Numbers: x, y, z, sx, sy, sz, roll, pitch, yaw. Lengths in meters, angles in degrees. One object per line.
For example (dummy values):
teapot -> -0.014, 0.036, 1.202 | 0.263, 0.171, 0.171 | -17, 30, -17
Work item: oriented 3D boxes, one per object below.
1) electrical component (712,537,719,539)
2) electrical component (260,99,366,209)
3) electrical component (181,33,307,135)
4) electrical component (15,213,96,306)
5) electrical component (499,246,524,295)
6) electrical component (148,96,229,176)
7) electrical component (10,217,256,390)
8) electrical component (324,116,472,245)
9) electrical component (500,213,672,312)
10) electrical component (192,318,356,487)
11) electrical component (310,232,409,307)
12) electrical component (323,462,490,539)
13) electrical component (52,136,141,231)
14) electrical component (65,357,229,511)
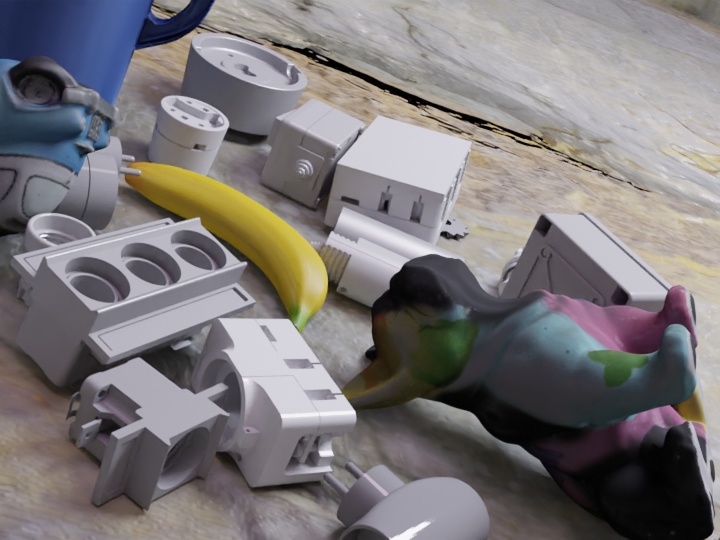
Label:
electrical component -> 0.225, 0.187, 0.620 | 0.064, 0.042, 0.081 | 31, 27, 17
electrical component -> -0.044, -0.098, 0.901 | 0.061, 0.061, 0.096 | 27, 26, 5
electrical component -> -0.108, -0.161, 0.964 | 0.108, 0.060, 0.108 | 19, 27, -10
electrical component -> -0.179, -0.004, 0.629 | 0.040, 0.046, 0.040 | 19, 27, -10
electrical component -> 0.135, 0.008, 0.876 | 0.048, 0.048, 0.062 | 35, 35, 20
electrical component -> -0.137, -0.103, 0.849 | 0.055, 0.047, 0.055 | 19, 27, -10
electrical component -> -0.129, 0.017, 0.606 | 0.079, 0.063, 0.121 | 42, 30, 17
electrical component -> 0.034, -0.071, 0.907 | 0.089, 0.061, 0.150 | 17, 25, 7
electrical component -> 0.159, 0.030, 0.781 | 0.056, 0.108, 0.108 | 1, 35, -35
electrical component -> -0.053, 0.071, 0.592 | 0.056, 0.050, 0.089 | 3, 33, -37
electrical component -> 0.000, 0.000, 0.776 | 0.081, 0.043, 0.043 | 24, 26, -1
electrical component -> 0.015, 0.127, 0.552 | 0.079, 0.043, 0.077 | 38, 29, 26
electrical component -> -0.190, -0.077, 0.749 | 0.074, 0.052, 0.138 | 6, 32, -33
electrical component -> -0.108, 0.079, 0.541 | 0.064, 0.042, 0.081 | 34, 27, 22
